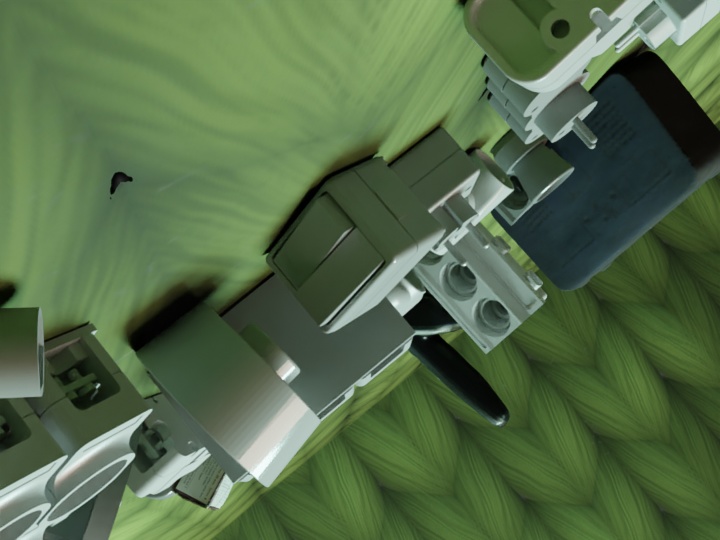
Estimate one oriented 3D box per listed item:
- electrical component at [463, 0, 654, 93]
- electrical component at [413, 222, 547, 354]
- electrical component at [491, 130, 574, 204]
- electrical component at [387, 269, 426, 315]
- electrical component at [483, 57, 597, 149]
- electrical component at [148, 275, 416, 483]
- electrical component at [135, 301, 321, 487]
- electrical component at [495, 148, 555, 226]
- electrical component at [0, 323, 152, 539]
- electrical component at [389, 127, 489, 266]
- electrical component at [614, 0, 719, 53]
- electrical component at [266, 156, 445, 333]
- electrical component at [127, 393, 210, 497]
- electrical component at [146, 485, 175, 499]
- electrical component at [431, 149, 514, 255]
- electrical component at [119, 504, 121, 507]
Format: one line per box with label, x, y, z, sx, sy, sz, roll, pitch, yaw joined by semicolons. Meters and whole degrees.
electrical component;0.101;-0.132;0.512;0.095;0.053;0.059;-43;171;16
electrical component;0.098;0.000;0.921;0.063;0.121;0.078;-33;169;-50
electrical component;0.141;-0.089;0.880;0.045;0.055;0.045;-39;171;-7
electrical component;0.013;0.016;0.874;0.059;0.053;0.095;-42;171;12
electrical component;0.121;-0.104;0.663;0.052;0.073;0.138;-41;171;4
electrical component;-0.049;0.059;0.714;0.150;0.089;0.061;-39;171;-7
electrical component;-0.069;0.065;0.618;0.060;0.108;0.108;-45;172;-9
electrical component;0.158;-0.084;1.017;0.064;0.042;0.081;-35;170;-41
electrical component;-0.190;0.117;0.514;0.186;0.060;0.105;-46;169;33
electrical component;0.050;-0.038;0.689;0.066;0.076;0.047;-38;171;-11
electrical component;0.205;-0.177;0.738;0.076;0.047;0.083;-41;171;12
electrical component;-0.009;-0.009;0.631;0.061;0.061;0.096;-30;167;-48
electrical component;-0.140;0.123;0.777;0.056;0.050;0.089;-43;171;16
electrical component;-0.176;0.183;0.954;0.040;0.040;0.078;-39;171;-9
electrical component;0.071;-0.051;0.818;0.077;0.043;0.079;-43;170;20
electrical component;-0.195;0.162;0.755;0.077;0.047;0.065;-30;167;-49
